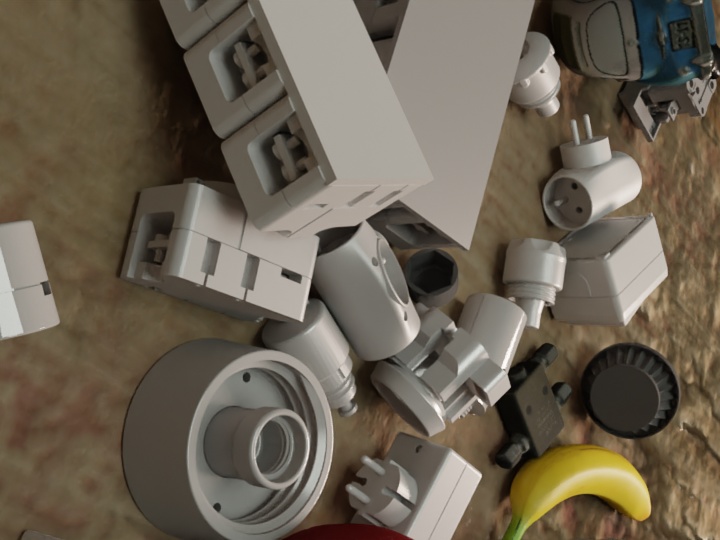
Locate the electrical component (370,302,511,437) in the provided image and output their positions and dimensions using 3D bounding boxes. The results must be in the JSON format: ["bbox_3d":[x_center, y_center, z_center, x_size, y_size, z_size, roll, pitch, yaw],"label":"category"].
[{"bbox_3d":[0.044,0.065,0.663,0.057,0.078,0.058,-43,148,-12],"label":"electrical component"}]

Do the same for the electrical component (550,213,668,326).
[{"bbox_3d":[0.190,-0.002,0.823,0.096,0.062,0.061,-36,114,-41],"label":"electrical component"}]

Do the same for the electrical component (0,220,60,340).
[{"bbox_3d":[-0.162,0.006,0.463,0.055,0.055,0.047,-15,97,-45],"label":"electrical component"}]

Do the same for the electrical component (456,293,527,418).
[{"bbox_3d":[0.078,0.061,0.717,0.043,0.043,0.081,43,60,-37],"label":"electrical component"}]

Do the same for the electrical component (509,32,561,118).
[{"bbox_3d":[0.123,-0.135,0.770,0.062,0.048,0.048,48,57,-42],"label":"electrical component"}]

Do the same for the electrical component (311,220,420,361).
[{"bbox_3d":[0.000,0.000,0.630,0.077,0.044,0.079,60,16,-28],"label":"electrical component"}]

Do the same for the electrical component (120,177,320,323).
[{"bbox_3d":[-0.070,-0.011,0.560,0.089,0.050,0.055,23,72,-43],"label":"electrical component"}]

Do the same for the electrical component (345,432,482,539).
[{"bbox_3d":[0.019,0.137,0.642,0.076,0.047,0.083,42,69,-37],"label":"electrical component"}]

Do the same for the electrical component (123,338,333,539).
[{"bbox_3d":[-0.061,0.090,0.559,0.108,0.060,0.108,2,88,-46],"label":"electrical component"}]

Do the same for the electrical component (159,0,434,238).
[{"bbox_3d":[-0.038,-0.097,0.547,0.089,0.062,0.150,-7,71,-56],"label":"electrical component"}]

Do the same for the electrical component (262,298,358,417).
[{"bbox_3d":[-0.024,0.052,0.613,0.040,0.040,0.078,-50,123,-34],"label":"electrical component"}]

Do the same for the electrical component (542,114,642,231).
[{"bbox_3d":[0.175,-0.078,0.821,0.077,0.043,0.079,-26,107,-44],"label":"electrical component"}]

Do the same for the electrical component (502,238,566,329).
[{"bbox_3d":[0.123,0.010,0.765,0.043,0.043,0.062,18,77,-44],"label":"electrical component"}]

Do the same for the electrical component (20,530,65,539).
[{"bbox_3d":[-0.117,0.156,0.487,0.066,0.077,0.047,39,62,-38],"label":"electrical component"}]

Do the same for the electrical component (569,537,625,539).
[{"bbox_3d":[0.153,0.256,0.778,0.186,0.060,0.105,9,83,-46],"label":"electrical component"}]

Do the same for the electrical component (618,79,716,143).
[{"bbox_3d":[0.258,-0.151,0.896,0.042,0.064,0.081,50,56,-34],"label":"electrical component"}]

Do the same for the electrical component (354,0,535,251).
[{"bbox_3d":[0.036,-0.117,0.666,0.105,0.060,0.186,33,66,-41],"label":"electrical component"}]
